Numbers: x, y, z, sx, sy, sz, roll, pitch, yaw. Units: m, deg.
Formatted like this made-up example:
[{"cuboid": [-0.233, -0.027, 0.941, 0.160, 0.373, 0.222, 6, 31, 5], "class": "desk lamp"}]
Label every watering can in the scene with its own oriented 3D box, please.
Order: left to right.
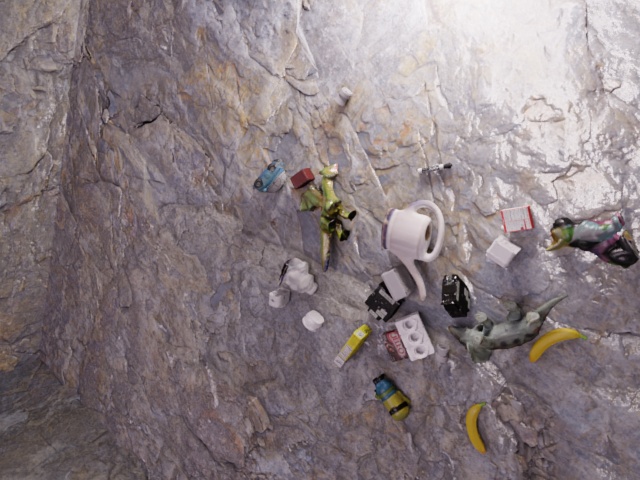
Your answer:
[{"cuboid": [0.314, 0.024, 1.806, 0.225, 0.104, 0.345, 16, 102, 30], "class": "watering can"}]

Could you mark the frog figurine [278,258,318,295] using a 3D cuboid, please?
[{"cuboid": [-0.081, 0.150, 2.125, 0.159, 0.124, 0.135, 19, 108, -11], "class": "frog figurine"}]

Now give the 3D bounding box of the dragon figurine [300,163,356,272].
[{"cuboid": [0.006, -0.101, 2.015, 0.246, 0.122, 0.403, 40, 119, 40], "class": "dragon figurine"}]
